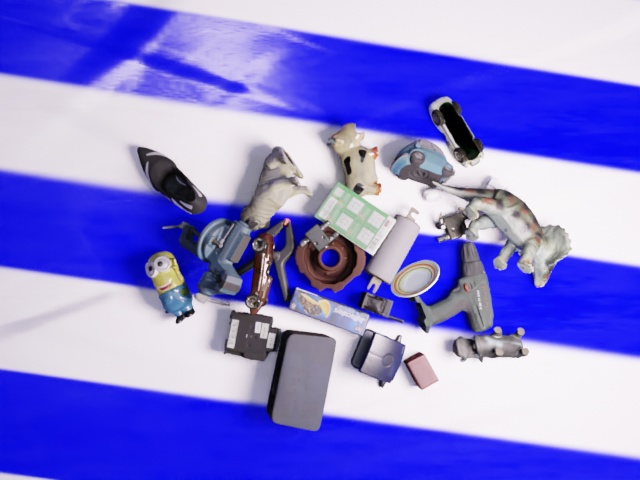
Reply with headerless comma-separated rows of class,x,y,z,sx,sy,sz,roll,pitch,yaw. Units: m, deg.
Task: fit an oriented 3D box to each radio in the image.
radio,-0.047,0.340,1.324,0.131,0.073,0.229,13,83,-17

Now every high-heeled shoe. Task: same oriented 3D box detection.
high-heeled shoe,-0.377,-0.153,1.331,0.249,0.145,0.086,41,84,0

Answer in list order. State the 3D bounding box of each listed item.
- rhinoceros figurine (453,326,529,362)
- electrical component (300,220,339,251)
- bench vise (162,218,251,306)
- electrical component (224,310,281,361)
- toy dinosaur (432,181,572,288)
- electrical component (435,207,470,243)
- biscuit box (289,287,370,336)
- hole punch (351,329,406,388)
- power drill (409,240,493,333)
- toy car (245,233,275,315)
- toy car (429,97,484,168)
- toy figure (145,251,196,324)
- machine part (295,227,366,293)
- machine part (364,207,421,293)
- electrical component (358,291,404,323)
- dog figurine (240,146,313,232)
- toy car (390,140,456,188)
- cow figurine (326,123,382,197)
rhinoceros figurine,0.429,0.265,1.354,0.190,0.112,0.073,1,68,-14
electrical component,-0.003,-0.004,1.339,0.094,0.021,0.063,-38,88,5
bench vise,-0.275,0.032,1.324,0.241,0.129,0.223,30,102,31
electrical component,-0.167,0.241,1.349,0.134,0.058,0.115,12,86,-2
toy dinosaur,0.477,-0.047,1.354,0.192,0.131,0.404,-40,92,-27
electrical component,0.350,-0.042,1.404,0.102,0.045,0.078,-14,84,-4
biscuit box,0.023,0.180,1.361,0.203,0.063,0.059,20,85,0
hole punch,0.151,0.292,1.346,0.116,0.092,0.142,23,81,-4
power drill,0.334,0.136,1.377,0.207,0.086,0.232,-18,86,-11
toy car,-0.142,0.083,1.313,0.053,0.089,0.202,6,87,7
toy car,0.362,-0.285,1.422,0.073,0.056,0.201,-30,88,-11
toy figure,-0.373,0.115,1.341,0.082,0.089,0.180,-28,96,-17
machine part,0.025,0.046,1.376,0.179,0.056,0.179,0,84,-1
machine part,0.186,0.024,1.374,0.079,0.079,0.243,30,85,0
electrical component,0.160,0.170,1.362,0.119,0.075,0.047,18,85,3
dog figurine,-0.140,-0.130,1.372,0.190,0.121,0.172,-31,53,12
toy car,0.269,-0.207,1.389,0.162,0.109,0.103,14,67,-10
cow figurine,0.088,-0.206,1.390,0.127,0.085,0.194,-7,90,-4
